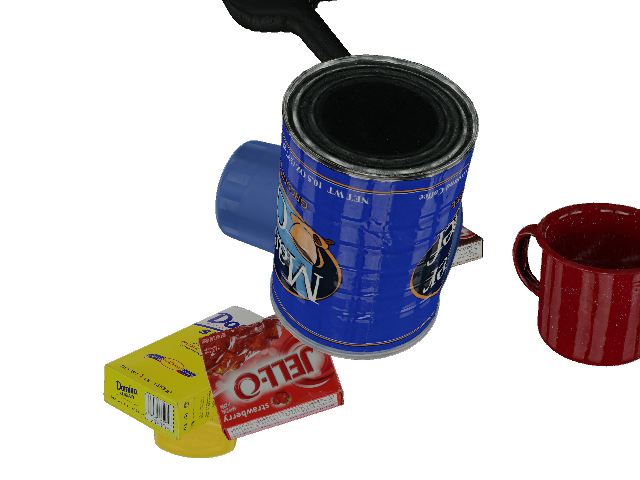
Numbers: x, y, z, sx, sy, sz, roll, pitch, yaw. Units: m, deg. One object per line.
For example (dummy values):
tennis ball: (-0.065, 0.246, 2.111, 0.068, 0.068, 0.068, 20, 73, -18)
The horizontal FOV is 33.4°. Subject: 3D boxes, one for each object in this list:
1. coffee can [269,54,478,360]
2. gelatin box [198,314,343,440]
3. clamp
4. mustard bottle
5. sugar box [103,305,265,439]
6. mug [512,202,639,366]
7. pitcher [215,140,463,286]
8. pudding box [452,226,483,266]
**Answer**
coffee can: (0.026, -0.016, 0.596, 0.102, 0.140, 0.103, 3, 45, -3)
gelatin box: (-0.035, 0.093, 0.762, 0.089, 0.073, 0.030, -17, -29, -4)
clamp: (-0.007, -0.195, 0.830, 0.172, 0.120, 0.039, 31, -25, 20)
mustard bottle: (-0.142, 0.189, 1.313, 0.096, 0.058, 0.191, 2, 25, 1)
sugar box: (-0.105, 0.117, 0.991, 0.093, 0.048, 0.175, 22, 30, 31)
mug: (0.182, 0.028, 0.735, 0.117, 0.081, 0.093, 23, 39, 36)
pitcher: (0.014, -0.014, 1.097, 0.243, 0.145, 0.149, 17, 24, 20)
pudding box: (0.174, 0.009, 1.600, 0.113, 0.039, 0.090, -18, 27, -20)
